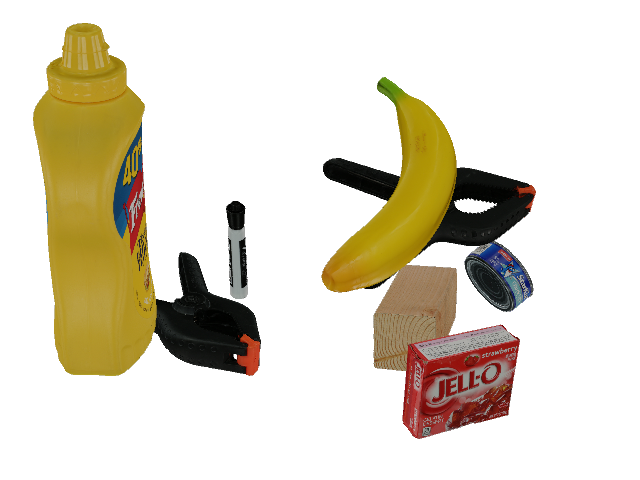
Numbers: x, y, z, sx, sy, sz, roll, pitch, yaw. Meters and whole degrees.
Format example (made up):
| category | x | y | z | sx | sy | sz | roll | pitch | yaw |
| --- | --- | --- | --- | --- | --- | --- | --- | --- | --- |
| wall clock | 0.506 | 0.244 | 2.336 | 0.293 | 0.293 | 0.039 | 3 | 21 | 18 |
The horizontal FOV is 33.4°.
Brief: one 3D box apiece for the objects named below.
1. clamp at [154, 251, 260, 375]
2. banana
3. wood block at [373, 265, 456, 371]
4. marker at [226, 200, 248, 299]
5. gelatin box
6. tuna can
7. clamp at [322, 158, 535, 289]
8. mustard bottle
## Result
| category | x | y | z | sx | sy | sz | roll | pitch | yaw |
| --- | --- | --- | --- | --- | --- | --- | --- | --- | --- |
| clamp | -0.105 | 0.058 | 0.889 | 0.172 | 0.039 | 0.120 | 24 | 39 | 29 |
| banana | 0.054 | -0.033 | 0.713 | 0.069 | 0.197 | 0.037 | 11 | -43 | 6 |
| wood block | 0.146 | 0.114 | 1.608 | 0.091 | 0.090 | 0.205 | 4 | 20 | 14 |
| marker | -0.084 | 0.010 | 1.083 | 0.020 | 0.121 | 0.020 | 1 | 40 | -1 |
| gelatin box | 0.110 | 0.111 | 0.842 | 0.089 | 0.073 | 0.030 | -10 | 30 | -23 |
| tuna can | 0.213 | 0.043 | 1.285 | 0.033 | 0.086 | 0.086 | -37 | 12 | -16 |
| clamp | 0.114 | -0.022 | 1.059 | 0.210 | 0.164 | 0.036 | -2 | -40 | -6 |
| mustard bottle | -0.125 | -0.026 | 0.592 | 0.058 | 0.192 | 0.096 | 2 | 31 | 1 |
